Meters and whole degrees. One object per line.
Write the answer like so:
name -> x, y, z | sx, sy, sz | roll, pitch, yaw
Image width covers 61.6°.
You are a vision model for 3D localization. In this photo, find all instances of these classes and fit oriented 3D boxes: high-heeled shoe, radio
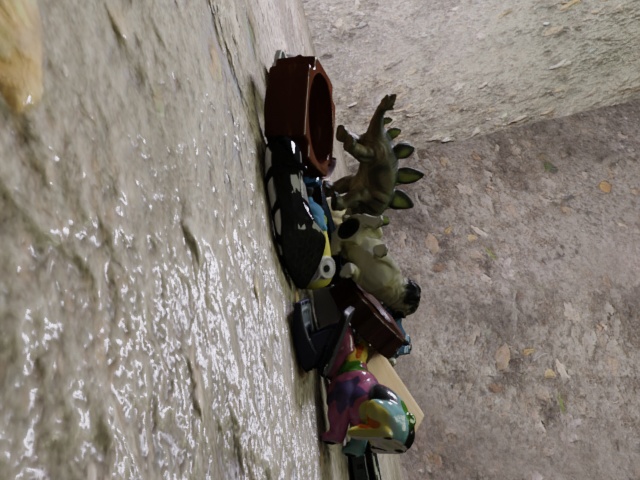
high-heeled shoe -> -0.058, -0.049, 0.913 | 0.145, 0.086, 0.248 | 35, -53, 54
radio -> -0.002, -0.003, 1.147 | 0.229, 0.073, 0.131 | 70, 9, -55

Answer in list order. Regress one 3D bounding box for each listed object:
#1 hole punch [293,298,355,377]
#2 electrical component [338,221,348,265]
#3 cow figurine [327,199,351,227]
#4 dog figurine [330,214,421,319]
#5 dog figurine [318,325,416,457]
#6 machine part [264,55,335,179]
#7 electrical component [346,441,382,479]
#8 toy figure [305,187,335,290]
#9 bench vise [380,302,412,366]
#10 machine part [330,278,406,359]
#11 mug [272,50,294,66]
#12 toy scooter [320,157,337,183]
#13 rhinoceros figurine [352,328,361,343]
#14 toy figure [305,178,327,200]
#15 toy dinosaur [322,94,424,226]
hole punch -> -0.005, 0.154, 0.879 | 0.142, 0.092, 0.115 | 19, 89, -84
electrical component -> 0.056, 0.009, 1.122 | 0.102, 0.045, 0.078 | -85, -168, -50
cow figurine -> 0.044, -0.050, 1.364 | 0.195, 0.127, 0.085 | -91, 164, -67
dog figurine -> 0.113, 0.050, 1.048 | 0.190, 0.121, 0.172 | 45, 29, -41
dog figurine -> 0.077, 0.253, 0.941 | 0.108, 0.192, 0.219 | 39, 44, -39
machine part -> -0.036, -0.230, 1.027 | 0.201, 0.087, 0.201 | 30, 63, -74
electrical component -> 0.097, 0.487, 1.152 | 0.134, 0.058, 0.115 | 63, 14, -63
toy figure -> -0.019, 0.000, 0.976 | 0.089, 0.082, 0.180 | 34, 42, -77
bench vise -> 0.149, 0.184, 1.301 | 0.240, 0.129, 0.223 | 49, 52, -46
machine part -> 0.096, 0.148, 1.057 | 0.179, 0.056, 0.179 | 47, 7, -7
mug -> -0.072, -0.337, 1.135 | 0.109, 0.081, 0.107 | 74, 17, -52
toy scooter -> -0.007, -0.192, 1.282 | 0.135, 0.075, 0.183 | -50, 140, -40
rhinoceros figurine -> 0.090, 0.217, 1.411 | 0.112, 0.073, 0.190 | 93, -3, -76
toy figure -> -0.008, -0.076, 1.245 | 0.058, 0.064, 0.154 | -82, 162, -56
toy dinosaur -> 0.111, -0.109, 1.173 | 0.105, 0.199, 0.470 | -105, -159, -43
